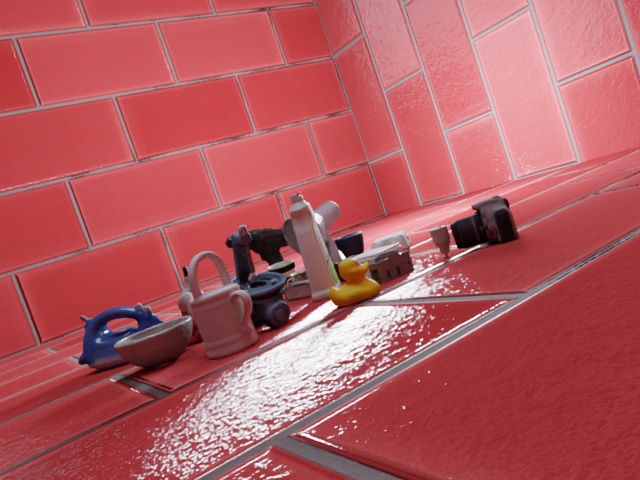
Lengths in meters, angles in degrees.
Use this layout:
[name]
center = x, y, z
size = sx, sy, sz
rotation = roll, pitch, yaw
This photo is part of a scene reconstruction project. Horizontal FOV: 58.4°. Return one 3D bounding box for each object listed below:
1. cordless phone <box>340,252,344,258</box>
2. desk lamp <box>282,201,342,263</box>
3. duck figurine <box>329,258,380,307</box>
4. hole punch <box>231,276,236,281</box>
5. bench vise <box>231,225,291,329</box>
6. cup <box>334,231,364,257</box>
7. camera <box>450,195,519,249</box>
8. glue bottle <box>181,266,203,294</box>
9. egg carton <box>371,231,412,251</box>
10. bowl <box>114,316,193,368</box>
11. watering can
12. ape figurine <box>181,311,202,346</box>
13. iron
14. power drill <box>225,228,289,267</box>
[cordless phone]
center = 0.010, 0.012, 1.806
size = 0.094, 0.185, 0.148
rotation = -17, 4, 26
[desk lamp]
center = 0.015, 0.006, 1.603
size = 0.204, 0.213, 0.117
rotation = -22, 4, -43
[duck figurine]
center = 0.062, 0.081, 1.151
size = 0.105, 0.086, 0.077
rotation = -20, 3, -16
[hole punch]
center = -0.276, 0.163, 1.732
size = 0.101, 0.091, 0.109
rotation = -18, 3, 23
[bench vise]
center = -0.161, 0.084, 1.209
size = 0.206, 0.220, 0.122
rotation = -16, 4, 41
[cup]
center = 0.089, 0.034, 1.780
size = 0.117, 0.095, 0.092
rotation = -19, 3, 3
[camera]
center = 0.366, -0.039, 1.303
size = 0.136, 0.101, 0.143
rotation = -18, 3, 12
[glue bottle]
center = -0.325, 0.150, 1.484
size = 0.037, 0.173, 0.078
rotation = -16, 5, 46
[egg carton]
center = 0.195, 0.023, 1.552
size = 0.107, 0.069, 0.150
rotation = -18, 3, 12
[bowl]
center = -0.337, 0.222, 1.197
size = 0.167, 0.075, 0.167
rotation = -19, 3, 1
[watering can]
center = -0.201, 0.118, 1.081
size = 0.172, 0.194, 0.101
rotation = -18, 3, 16
[ape figurine]
center = -0.293, 0.191, 1.318
size = 0.076, 0.092, 0.077
rotation = -22, 4, -41
[iron]
center = -0.468, 0.221, 1.393
size = 0.258, 0.141, 0.119
rotation = -18, 3, 14
[power drill]
center = -0.169, 0.059, 1.836
size = 0.230, 0.208, 0.075
rotation = -21, 4, -28
